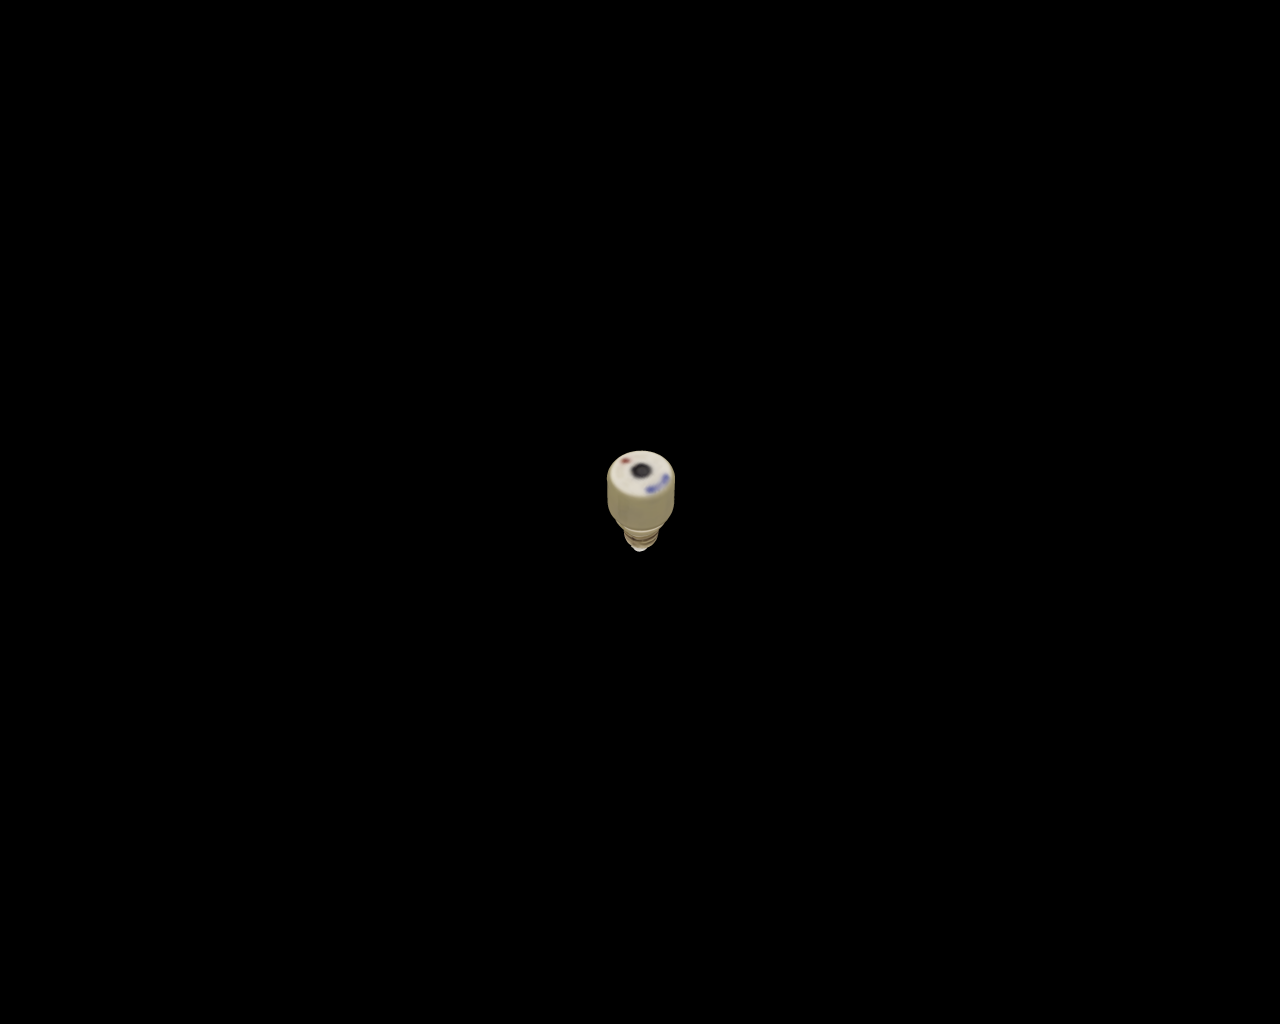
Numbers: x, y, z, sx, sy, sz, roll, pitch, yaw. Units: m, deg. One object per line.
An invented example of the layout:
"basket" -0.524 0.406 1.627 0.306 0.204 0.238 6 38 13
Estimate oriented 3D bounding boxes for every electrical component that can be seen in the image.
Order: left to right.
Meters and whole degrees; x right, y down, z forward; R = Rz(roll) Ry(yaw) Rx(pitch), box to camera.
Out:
"electrical component" 0.001 -0.003 0.650 0.040 0.040 0.078 0 -40 0
